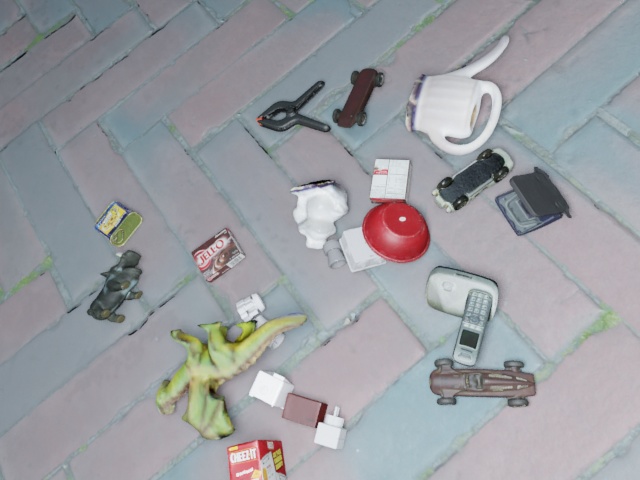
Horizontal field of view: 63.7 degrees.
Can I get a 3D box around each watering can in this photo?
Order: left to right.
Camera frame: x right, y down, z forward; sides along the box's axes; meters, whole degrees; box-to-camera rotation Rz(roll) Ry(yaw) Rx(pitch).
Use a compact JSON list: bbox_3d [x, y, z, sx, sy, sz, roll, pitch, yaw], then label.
[{"bbox_3d":[0.337,-0.365,1.271,0.225,0.102,0.353,12,71,20],"label":"watering can"}]

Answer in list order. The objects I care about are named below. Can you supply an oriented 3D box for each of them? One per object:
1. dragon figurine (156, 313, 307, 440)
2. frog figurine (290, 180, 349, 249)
[{"bbox_3d":[-0.205,0.293,1.097,0.408,0.121,0.247,-13,68,28],"label":"dragon figurine"},{"bbox_3d":[0.004,-0.063,1.246,0.137,0.124,0.158,-11,101,2],"label":"frog figurine"}]
